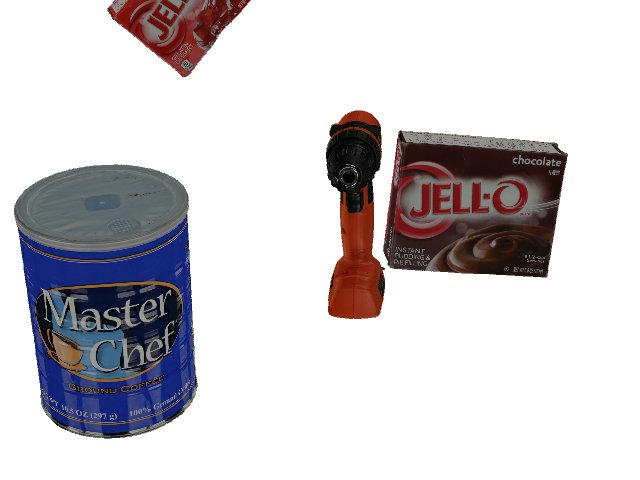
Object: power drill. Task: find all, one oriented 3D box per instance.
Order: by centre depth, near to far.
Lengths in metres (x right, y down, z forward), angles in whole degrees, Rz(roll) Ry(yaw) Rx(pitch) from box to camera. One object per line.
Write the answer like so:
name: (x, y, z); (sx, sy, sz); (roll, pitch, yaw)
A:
power drill: (0.035, -0.022, 1.042); (0.057, 0.188, 0.184); (3, 20, 6)

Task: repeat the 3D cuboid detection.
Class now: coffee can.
coffee can: (-0.131, 0.037, 0.669); (0.103, 0.140, 0.103); (1, 29, -1)

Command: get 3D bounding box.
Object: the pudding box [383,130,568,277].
pudding box: (0.104, -0.025, 0.728); (0.113, 0.090, 0.039); (3, 22, -5)

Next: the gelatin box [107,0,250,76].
gelatin box: (-0.102, -0.179, 0.797); (0.073, 0.089, 0.030); (38, 6, -31)
